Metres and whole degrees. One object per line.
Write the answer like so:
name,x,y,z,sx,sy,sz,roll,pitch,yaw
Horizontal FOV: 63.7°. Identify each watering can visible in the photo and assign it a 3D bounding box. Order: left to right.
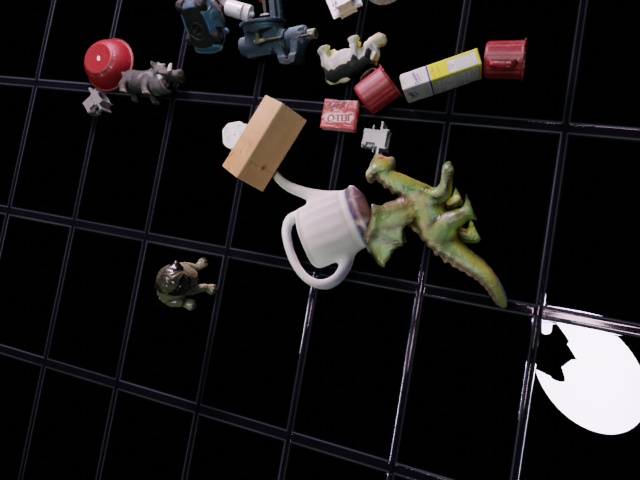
watering can,0.004,-0.061,1.211,0.223,0.103,0.353,-24,68,13

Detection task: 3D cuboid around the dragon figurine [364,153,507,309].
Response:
dragon figurine,0.216,-0.016,1.102,0.242,0.121,0.415,-20,76,3
